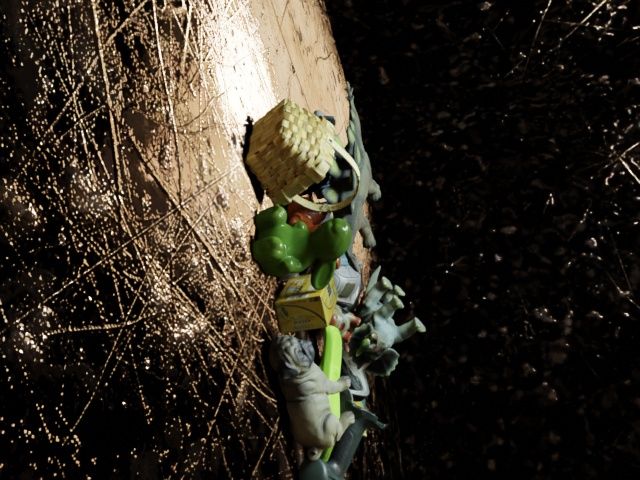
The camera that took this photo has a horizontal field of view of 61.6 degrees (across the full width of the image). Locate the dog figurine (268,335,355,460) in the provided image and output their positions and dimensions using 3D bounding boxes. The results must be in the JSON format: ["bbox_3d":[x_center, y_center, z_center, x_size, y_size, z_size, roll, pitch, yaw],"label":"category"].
[{"bbox_3d":[-0.035,0.274,0.938,0.190,0.121,0.172,48,28,-45],"label":"dog figurine"}]

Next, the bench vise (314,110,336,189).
[{"bbox_3d":[-0.010,-0.222,1.449,0.240,0.129,0.223,107,-31,-66],"label":"bench vise"}]

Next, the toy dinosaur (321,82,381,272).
[{"bbox_3d":[0.073,-0.147,1.241,0.198,0.105,0.471,61,26,-57],"label":"toy dinosaur"}]

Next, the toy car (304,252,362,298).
[{"bbox_3d":[0.040,0.084,1.243,0.161,0.109,0.103,6,29,-49],"label":"toy car"}]

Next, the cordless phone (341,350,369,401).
[{"bbox_3d":[0.046,0.298,1.308,0.147,0.089,0.184,-106,173,-55],"label":"cordless phone"}]

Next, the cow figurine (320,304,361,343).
[{"bbox_3d":[0.025,0.183,1.269,0.085,0.127,0.195,-62,-178,-4],"label":"cow figurine"}]

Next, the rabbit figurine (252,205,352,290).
[{"bbox_3d":[-0.021,0.020,0.982,0.121,0.170,0.158,-87,163,-49],"label":"rabbit figurine"}]

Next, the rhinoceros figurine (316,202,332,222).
[{"bbox_3d":[-0.003,-0.004,1.327,0.112,0.073,0.190,146,-56,-65],"label":"rhinoceros figurine"}]

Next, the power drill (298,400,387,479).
[{"bbox_3d":[0.047,0.431,1.053,0.207,0.086,0.231,-53,142,-16],"label":"power drill"}]

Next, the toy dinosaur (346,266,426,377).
[{"bbox_3d":[0.140,0.205,1.368,0.131,0.192,0.405,47,8,-13],"label":"toy dinosaur"}]

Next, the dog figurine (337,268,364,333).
[{"bbox_3d":[0.068,0.181,1.511,0.191,0.109,0.219,64,24,-65],"label":"dog figurine"}]

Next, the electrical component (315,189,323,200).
[{"bbox_3d":[0.007,-0.194,1.652,0.134,0.058,0.115,62,23,-59],"label":"electrical component"}]

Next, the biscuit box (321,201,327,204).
[{"bbox_3d":[0.042,-0.022,1.665,0.062,0.059,0.202,52,31,-66],"label":"biscuit box"}]

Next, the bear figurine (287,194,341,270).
[{"bbox_3d":[-0.017,-0.030,1.185,0.196,0.132,0.120,-76,157,-51],"label":"bear figurine"}]

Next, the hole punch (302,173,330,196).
[{"bbox_3d":[-0.030,-0.167,1.287,0.142,0.116,0.092,-88,173,-46],"label":"hole punch"}]

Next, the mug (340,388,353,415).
[{"bbox_3d":[0.030,0.369,1.223,0.107,0.081,0.110,84,-15,-52],"label":"mug"}]

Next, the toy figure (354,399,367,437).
[{"bbox_3d":[0.074,0.431,1.367,0.180,0.082,0.089,-67,139,-65],"label":"toy figure"}]

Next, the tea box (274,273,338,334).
[{"bbox_3d":[-0.024,0.120,1.081,0.169,0.098,0.068,-53,132,-73],"label":"tea box"}]

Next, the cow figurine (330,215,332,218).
[{"bbox_3d":[0.065,-0.126,1.531,0.068,0.098,0.167,51,34,-29],"label":"cow figurine"}]
